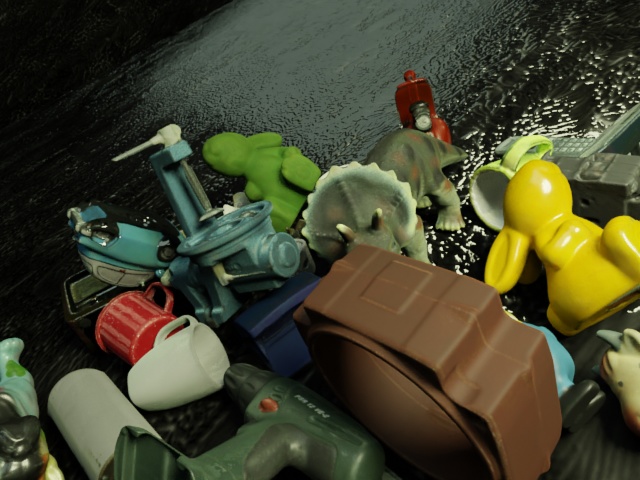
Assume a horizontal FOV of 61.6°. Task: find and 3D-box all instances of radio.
[{"bbox_3d":[-0.271,0.066,0.820,0.230,0.073,0.131,-28,35,-9],"label":"radio"}]

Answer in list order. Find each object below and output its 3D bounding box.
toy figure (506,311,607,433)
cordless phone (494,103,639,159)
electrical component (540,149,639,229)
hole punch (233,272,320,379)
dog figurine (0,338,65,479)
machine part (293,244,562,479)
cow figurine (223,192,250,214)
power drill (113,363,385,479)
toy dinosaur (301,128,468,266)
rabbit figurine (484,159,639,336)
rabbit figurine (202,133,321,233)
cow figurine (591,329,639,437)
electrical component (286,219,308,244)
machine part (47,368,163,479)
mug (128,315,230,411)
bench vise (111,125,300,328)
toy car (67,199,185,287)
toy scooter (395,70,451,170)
[{"bbox_3d":[0.170,0.109,0.510,0.089,0.082,0.180,-29,37,-14],"label":"toy figure"},{"bbox_3d":[0.352,-0.135,0.745,0.146,0.088,0.184,-39,33,-22],"label":"cordless phone"},{"bbox_3d":[0.313,-0.037,0.601,0.134,0.114,0.058,15,51,44],"label":"electrical component"},{"bbox_3d":[-0.045,0.091,0.651,0.142,0.092,0.116,-38,33,-16],"label":"hole punch"},{"bbox_3d":[-0.377,0.236,0.622,0.108,0.191,0.219,-5,44,-46],"label":"dog figurine"},{"bbox_3d":[0.083,0.112,0.446,0.201,0.201,0.087,19,55,44],"label":"machine part"},{"bbox_3d":[-0.104,-0.028,0.863,0.098,0.068,0.167,-11,39,6],"label":"cow figurine"},{"bbox_3d":[-0.074,0.182,0.488,0.232,0.086,0.207,15,6,39],"label":"power drill"},{"bbox_3d":[0.104,-0.068,0.693,0.131,0.191,0.405,3,43,29],"label":"toy dinosaur"},{"bbox_3d":[0.251,0.000,0.559,0.122,0.162,0.173,-9,61,-39],"label":"rabbit figurine"},{"bbox_3d":[-0.089,-0.115,0.815,0.121,0.170,0.159,-58,8,25],"label":"rabbit figurine"},{"bbox_3d":[0.322,0.092,0.447,0.195,0.085,0.127,-38,43,-18],"label":"cow figurine"},{"bbox_3d":[0.000,-0.002,0.762,0.102,0.078,0.045,16,61,39],"label":"electrical component"},{"bbox_3d":[-0.241,0.213,0.601,0.079,0.079,0.244,-40,39,-25],"label":"machine part"},{"bbox_3d":[-0.176,0.148,0.643,0.107,0.080,0.110,-29,58,6],"label":"mug"},{"bbox_3d":[-0.138,-0.017,0.638,0.224,0.240,0.129,-6,26,50],"label":"bench vise"},{"bbox_3d":[-0.265,0.014,0.731,0.109,0.161,0.103,37,107,42],"label":"toy car"},{"bbox_3d":[0.167,-0.202,0.891,0.075,0.135,0.184,-14,36,9],"label":"toy scooter"}]
